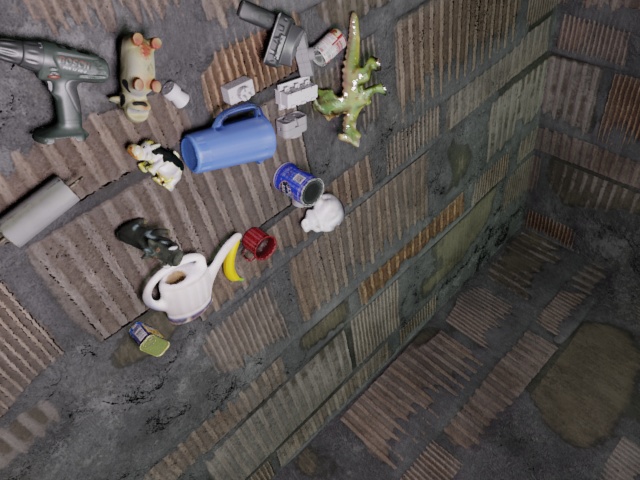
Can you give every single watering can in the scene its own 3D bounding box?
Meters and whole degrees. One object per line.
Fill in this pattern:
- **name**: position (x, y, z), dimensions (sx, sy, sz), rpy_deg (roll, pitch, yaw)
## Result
- **watering can**: position (-0.375, 0.124, 1.583), dimensions (0.352, 0.105, 0.219), rpy_deg (-30, 137, -32)

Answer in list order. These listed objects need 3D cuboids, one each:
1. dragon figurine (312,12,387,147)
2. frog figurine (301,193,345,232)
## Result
- **dragon figurine**: position (0.078, -0.497, 1.675), dimensions (0.245, 0.123, 0.402), rpy_deg (-34, 122, -20)
- **frog figurine**: position (0.006, -0.094, 1.871), dimensions (0.161, 0.122, 0.137), rpy_deg (-18, 96, -30)
